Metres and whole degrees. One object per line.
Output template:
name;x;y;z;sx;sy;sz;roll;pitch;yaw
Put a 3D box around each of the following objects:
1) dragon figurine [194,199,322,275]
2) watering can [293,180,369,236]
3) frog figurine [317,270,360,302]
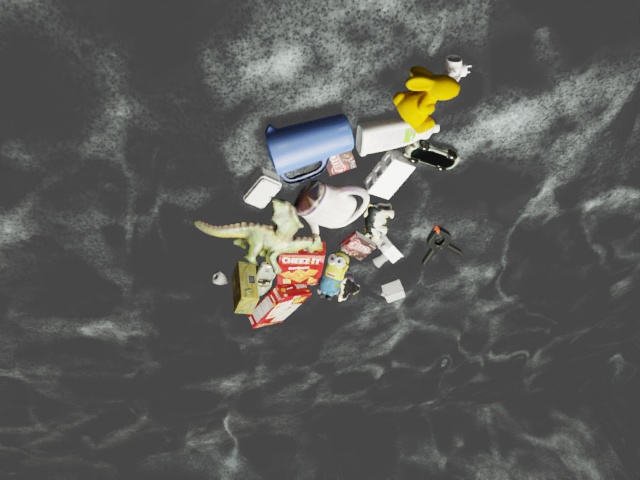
dragon figurine;-0.171;-0.038;1.656;0.407;0.125;0.240;28;112;-24
watering can;0.005;-0.087;1.719;0.223;0.106;0.342;22;137;-34
frog figurine;0.056;0.168;2.015;0.139;0.160;0.120;-45;126;-27
